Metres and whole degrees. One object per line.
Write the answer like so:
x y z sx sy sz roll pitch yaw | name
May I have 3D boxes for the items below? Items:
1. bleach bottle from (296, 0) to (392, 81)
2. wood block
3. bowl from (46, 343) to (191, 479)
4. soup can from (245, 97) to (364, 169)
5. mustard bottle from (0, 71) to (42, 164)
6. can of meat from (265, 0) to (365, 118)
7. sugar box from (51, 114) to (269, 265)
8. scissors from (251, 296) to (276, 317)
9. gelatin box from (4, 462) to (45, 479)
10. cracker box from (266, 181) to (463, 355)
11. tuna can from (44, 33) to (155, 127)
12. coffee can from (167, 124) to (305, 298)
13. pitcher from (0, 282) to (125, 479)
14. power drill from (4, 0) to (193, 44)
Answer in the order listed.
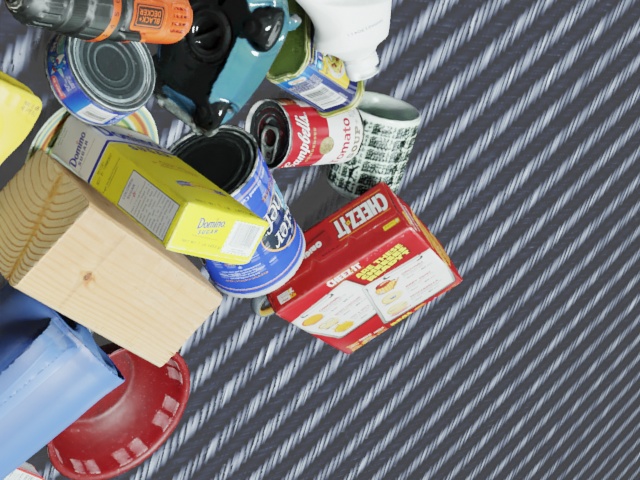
-0.006 -0.248 0.888 0.102 0.068 0.251 -23 117 -7 | bleach bottle
-0.186 0.022 0.923 0.091 0.090 0.206 -47 144 -1 | wood block
-0.210 0.159 1.061 0.161 0.055 0.162 -25 134 -30 | bowl
-0.014 -0.106 1.052 0.102 0.069 0.068 -8 123 -43 | soup can
-0.299 -0.048 0.813 0.096 0.058 0.192 26 98 -41 | mustard bottle
-0.005 -0.177 0.989 0.083 0.058 0.102 25 60 -48 | can of meat
-0.131 -0.043 0.859 0.093 0.176 0.048 15 108 -51 | sugar box
-0.008 0.001 1.179 0.201 0.016 0.096 -46 142 -9 | scissors
-0.322 0.240 1.030 0.073 0.030 0.089 -52 141 -4 | gelatin box
0.047 0.036 1.154 0.164 0.072 0.213 -33 154 9 | cracker box
-0.175 -0.137 0.855 0.086 0.034 0.086 19 62 -41 | tuna can
-0.083 -0.026 1.014 0.102 0.103 0.140 -42 140 -14 | coffee can
-0.296 0.149 0.904 0.242 0.145 0.149 -43 142 -9 | pitcher
-0.148 -0.238 0.784 0.184 0.057 0.188 -12 120 -62 | power drill
